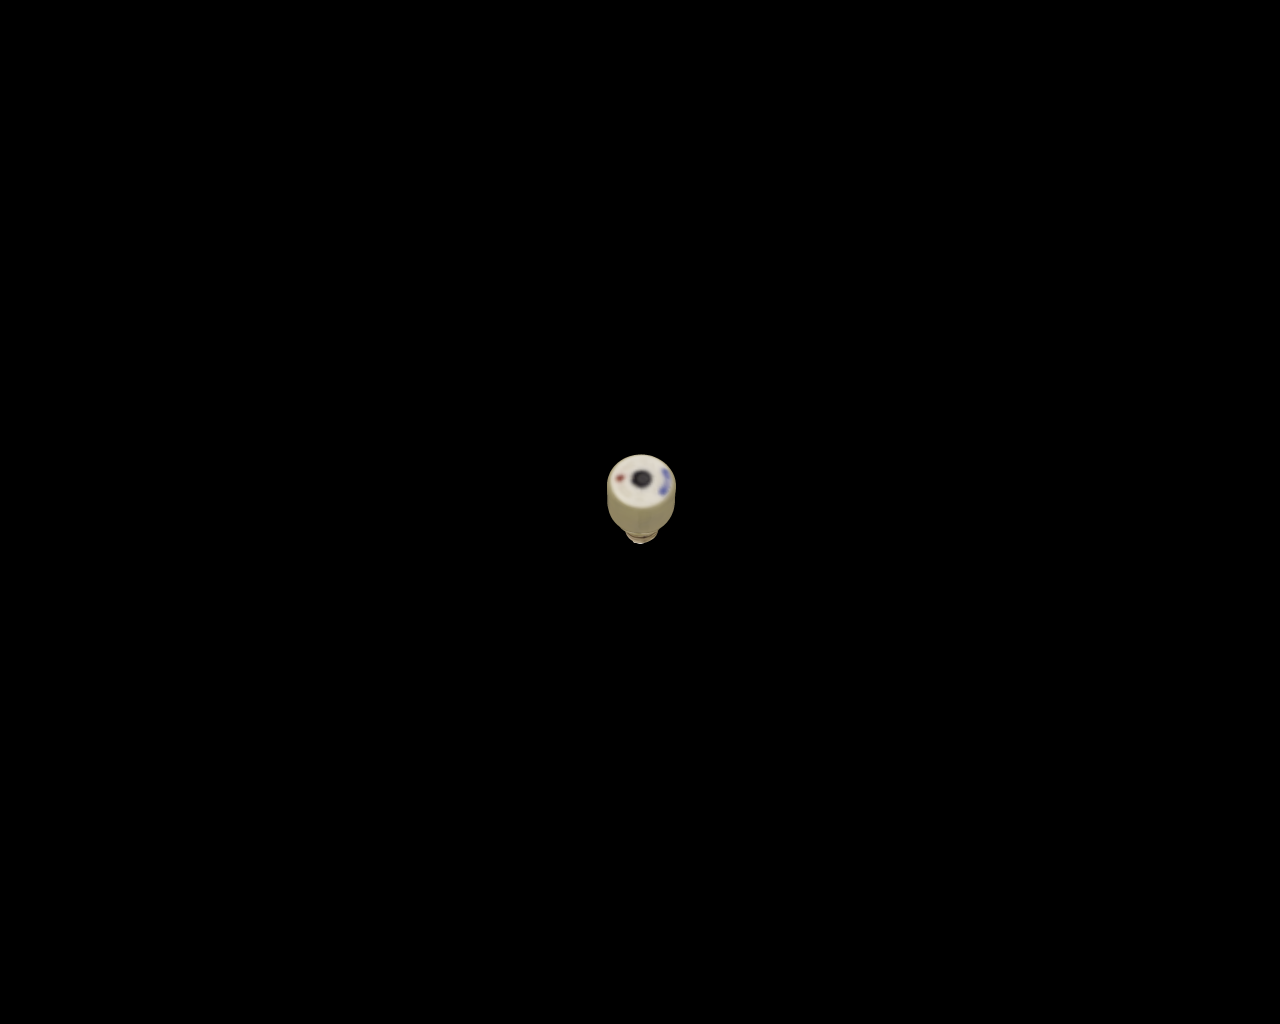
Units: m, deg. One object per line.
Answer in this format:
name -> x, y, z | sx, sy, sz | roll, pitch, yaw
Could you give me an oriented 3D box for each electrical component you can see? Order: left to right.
electrical component -> 0.001, -0.003, 0.650 | 0.040, 0.040, 0.078 | 0, -30, 0
